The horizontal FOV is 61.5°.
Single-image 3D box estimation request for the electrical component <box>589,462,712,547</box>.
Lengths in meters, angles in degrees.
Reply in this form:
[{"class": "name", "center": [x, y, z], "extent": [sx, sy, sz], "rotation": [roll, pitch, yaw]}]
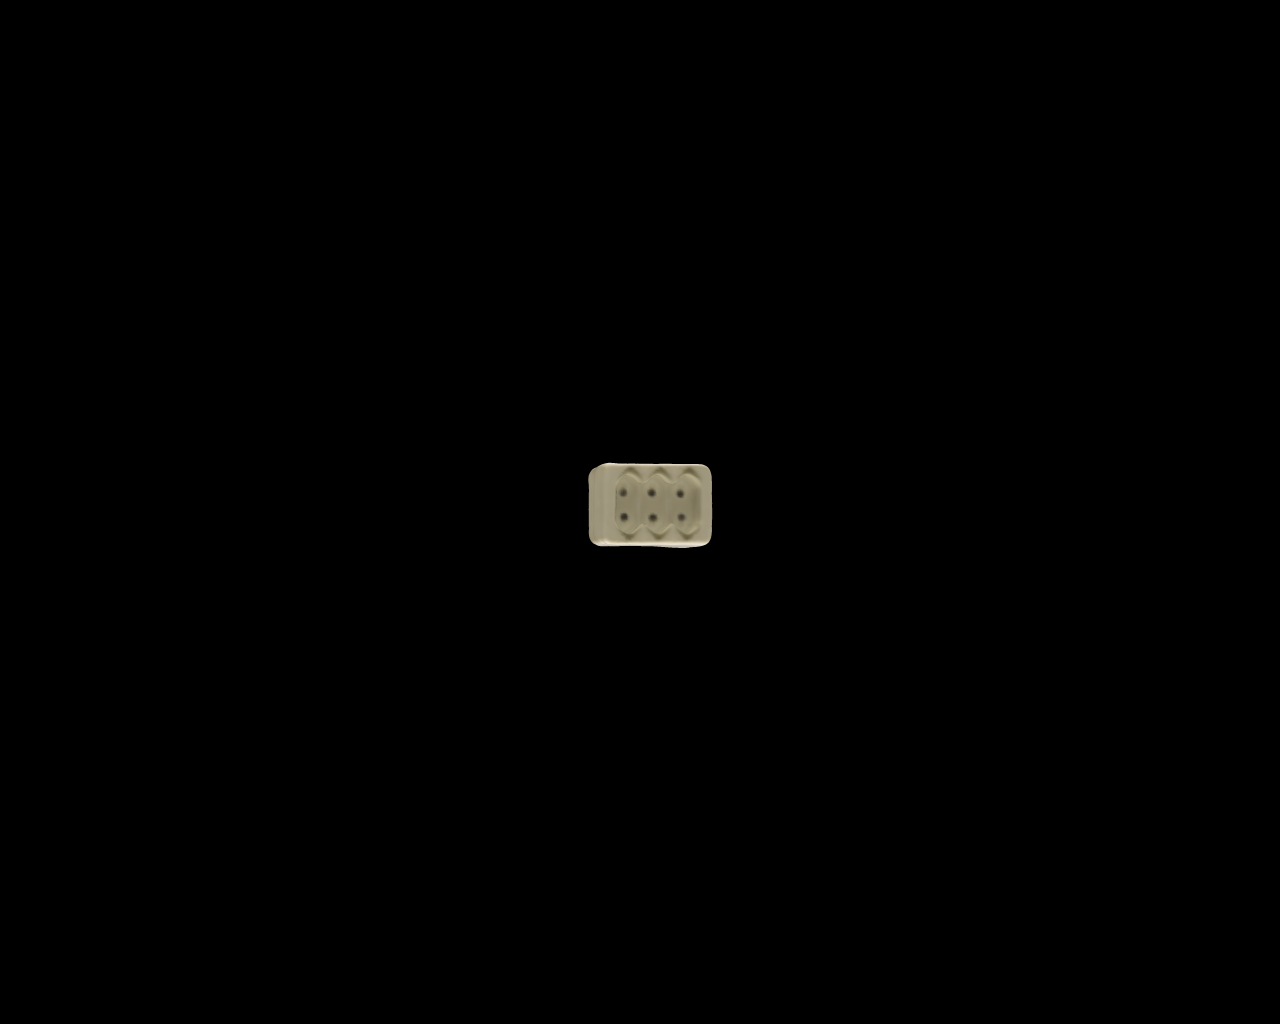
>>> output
[{"class": "electrical component", "center": [0.001, -0.003, 0.650], "extent": [0.066, 0.047, 0.076], "rotation": [1, -3, -15]}]
